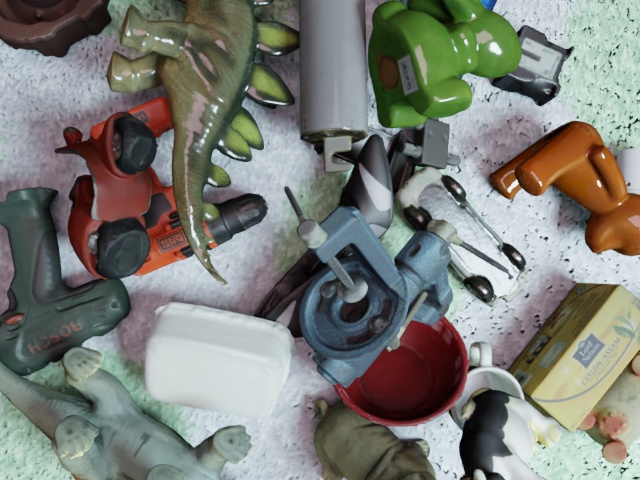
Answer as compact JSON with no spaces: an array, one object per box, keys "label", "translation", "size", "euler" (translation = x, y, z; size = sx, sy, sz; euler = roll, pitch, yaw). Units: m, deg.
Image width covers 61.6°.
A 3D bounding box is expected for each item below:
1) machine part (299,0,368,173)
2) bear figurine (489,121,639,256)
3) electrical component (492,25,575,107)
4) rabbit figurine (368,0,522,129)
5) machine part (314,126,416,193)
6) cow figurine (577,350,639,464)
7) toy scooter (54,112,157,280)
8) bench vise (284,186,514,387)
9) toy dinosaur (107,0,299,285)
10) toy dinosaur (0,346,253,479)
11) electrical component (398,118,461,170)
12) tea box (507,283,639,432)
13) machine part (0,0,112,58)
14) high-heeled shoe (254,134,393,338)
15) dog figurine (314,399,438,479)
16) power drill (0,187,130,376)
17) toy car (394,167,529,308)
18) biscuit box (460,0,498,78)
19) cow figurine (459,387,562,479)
[{"label":"machine part","translation":[0.014,-0.196,0.604],"size":[0.079,0.079,0.243],"euler":[0,88,-4]},{"label":"bear figurine","translation":[0.325,-0.041,0.654],"size":[0.132,0.120,0.195],"euler":[-36,95,-1]},{"label":"electrical component","translation":[0.255,-0.229,0.689],"size":[0.119,0.048,0.074],"euler":[19,86,-2]},{"label":"rabbit figurine","translation":[0.140,-0.213,0.598],"size":[0.170,0.121,0.159],"euler":[-19,89,-22]},{"label":"machine part","translation":[0.060,-0.109,0.671],"size":[0.139,0.039,0.084],"euler":[23,91,-13]},{"label":"cow figurine","translation":[0.397,0.171,0.651],"size":[0.086,0.127,0.195],"euler":[43,102,24]},{"label":"toy scooter","translation":[-0.238,-0.054,0.577],"size":[0.135,0.075,0.183],"euler":[27,113,29]},{"label":"bench vise","translation":[0.056,0.037,0.548],"size":[0.223,0.240,0.129],"euler":[-40,46,-1]},{"label":"toy dinosaur","translation":[-0.125,-0.193,0.601],"size":[0.198,0.105,0.471],"euler":[14,80,-24]},{"label":"toy dinosaur","translation":[-0.206,0.241,0.592],"size":[0.405,0.192,0.131],"euler":[31,42,13]},{"label":"electrical component","translation":[0.140,-0.122,0.674],"size":[0.094,0.021,0.063],"euler":[9,86,-28]},{"label":"tea box","translation":[0.310,0.135,0.651],"size":[0.068,0.098,0.169],"euler":[42,87,0]},{"label":"machine part","translation":[-0.337,-0.313,0.650],"size":[0.179,0.056,0.179],"euler":[0,86,-4]},{"label":"high-heeled shoe","translation":[-0.001,-0.002,0.626],"size":[0.145,0.086,0.248],"euler":[-2,108,-23]},{"label":"dog figurine","translation":[0.063,0.251,0.581],"size":[0.172,0.190,0.121],"euler":[28,86,-1]},{"label":"power drill","translation":[-0.354,0.052,0.619],"size":[0.232,0.086,0.207],"euler":[-18,85,-6]},{"label":"toy car","translation":[0.177,-0.003,0.666],"size":[0.073,0.056,0.201],"euler":[-43,97,-4]},{"label":"biscuit box","translation":[0.167,-0.258,0.677],"size":[0.059,0.063,0.202],"euler":[25,85,-2]},{"label":"cow figurine","translation":[0.172,0.220,0.533],"size":[0.098,0.167,0.068],"euler":[39,129,9]}]
